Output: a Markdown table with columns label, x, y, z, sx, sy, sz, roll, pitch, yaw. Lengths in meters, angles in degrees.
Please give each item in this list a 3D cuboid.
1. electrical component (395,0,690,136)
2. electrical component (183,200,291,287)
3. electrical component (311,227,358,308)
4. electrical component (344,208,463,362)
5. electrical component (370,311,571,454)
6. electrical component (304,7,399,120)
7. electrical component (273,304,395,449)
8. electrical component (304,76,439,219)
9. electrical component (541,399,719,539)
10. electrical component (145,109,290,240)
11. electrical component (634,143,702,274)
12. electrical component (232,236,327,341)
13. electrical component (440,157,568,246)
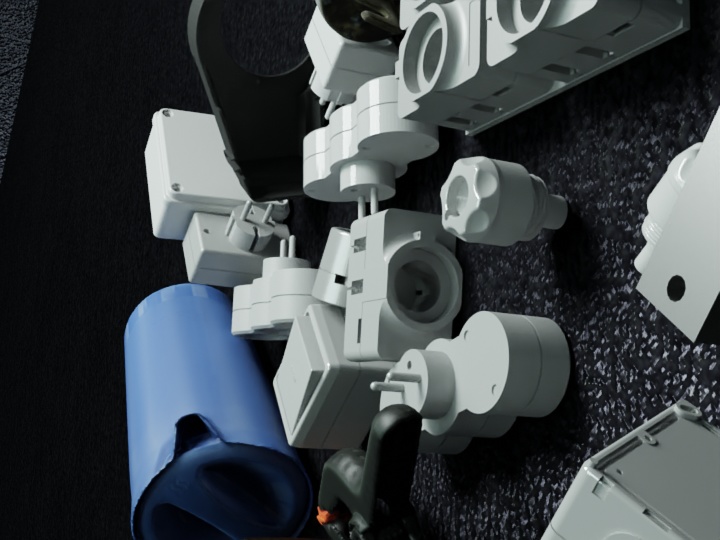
| label | x | y | z | sx | sy | sz | roll | pitch | yaw |
| --- | --- | --- | --- | --- | --- | --- | --- | --- | --- |
| electrical component | 0.083 | -0.149 | 0.563 | 0.186 | 0.060 | 0.105 | -19 | 67 | 63 |
| electrical component | -0.092 | -0.027 | 0.876 | 0.075 | 0.083 | 0.047 | -62 | 32 | 38 |
| electrical component | 0.000 | 0.000 | 0.710 | 0.055 | 0.055 | 0.047 | 24 | 102 | 64 |
| electrical component | 0.026 | 0.012 | 0.653 | 0.056 | 0.050 | 0.089 | 167 | 109 | -64 |
| electrical component | 0.043 | 0.062 | 0.578 | 0.138 | 0.074 | 0.052 | -40 | 49 | 56 |
| electrical component | -0.013 | -0.146 | 0.780 | 0.065 | 0.047 | 0.076 | -109 | 35 | -43 |
| electrical component | -0.023 | 0.077 | 0.728 | 0.096 | 0.061 | 0.061 | -64 | 31 | 35 |
| electrical component | 0.005 | -0.068 | 0.716 | 0.138 | 0.052 | 0.073 | -29 | 58 | 60 |
| electrical component | 0.117 | 0.097 | 0.398 | 0.062 | 0.096 | 0.061 | 38 | 122 | 28 |
| electrical component | -0.125 | -0.079 | 0.930 | 0.056 | 0.109 | 0.108 | 119 | 147 | -43 |
| electrical component | 0.135 | -0.021 | 0.450 | 0.061 | 0.035 | 0.035 | 117 | 148 | -41 |
| electrical component | -0.057 | 0.011 | 0.827 | 0.138 | 0.052 | 0.073 | 161 | 113 | -63 |
| electrical component | 0.076 | -0.033 | 0.546 | 0.043 | 0.062 | 0.043 | -26 | 61 | 60 |
